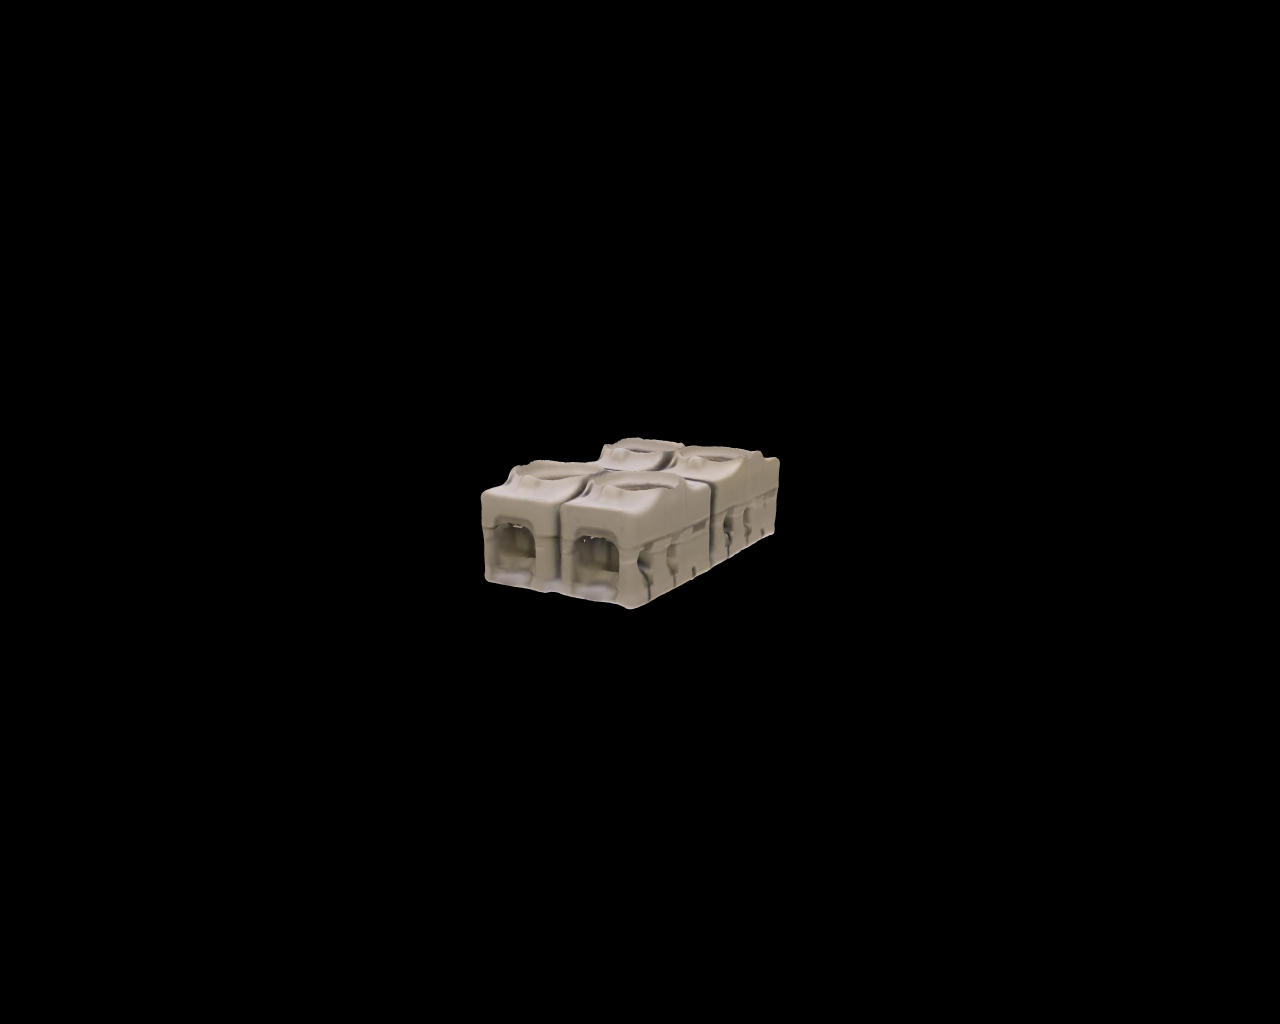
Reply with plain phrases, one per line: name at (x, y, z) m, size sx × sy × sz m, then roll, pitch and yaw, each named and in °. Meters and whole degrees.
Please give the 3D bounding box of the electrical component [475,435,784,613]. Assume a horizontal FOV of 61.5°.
electrical component at (0.001, -0.003, 0.650) m, size 0.105 × 0.060 × 0.186 m, roll 8°, pitch 16°, yaw 31°
